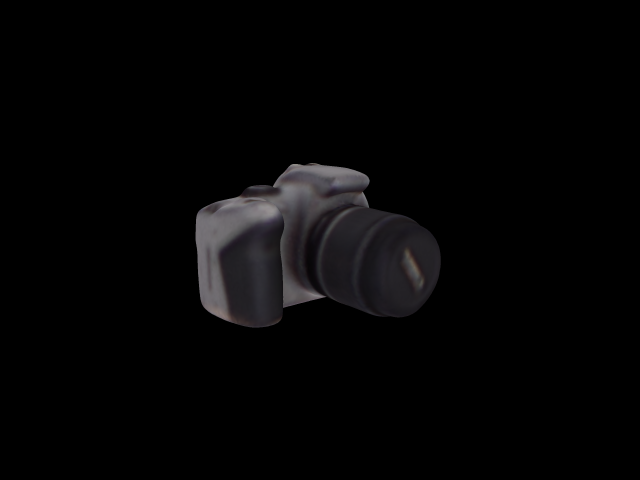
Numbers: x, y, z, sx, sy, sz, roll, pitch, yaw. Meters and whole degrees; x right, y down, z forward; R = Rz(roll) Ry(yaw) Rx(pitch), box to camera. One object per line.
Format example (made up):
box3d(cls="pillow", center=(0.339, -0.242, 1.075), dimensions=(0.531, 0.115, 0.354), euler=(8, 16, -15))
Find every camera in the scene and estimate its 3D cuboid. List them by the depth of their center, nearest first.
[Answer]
box3d(cls="camera", center=(0.004, 0.001, 0.400), dimensions=(0.144, 0.101, 0.136), euler=(-10, 17, -38))
